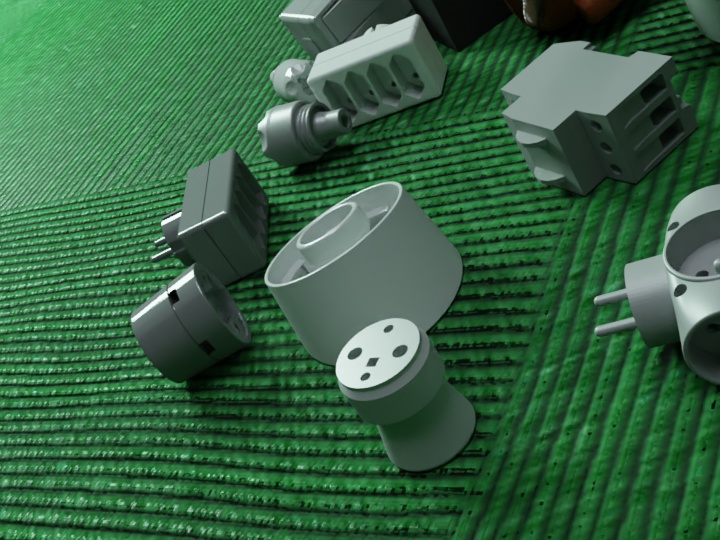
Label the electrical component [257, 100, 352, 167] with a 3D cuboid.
[{"bbox_3d":[-0.035,-0.096,0.740,0.062,0.043,0.043,-9,39,33],"label":"electrical component"}]

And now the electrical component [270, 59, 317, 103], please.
[{"bbox_3d":[-0.052,-0.146,0.830,0.035,0.035,0.061,-42,31,-13],"label":"electrical component"}]

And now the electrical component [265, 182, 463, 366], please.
[{"bbox_3d":[0.000,0.000,0.582,0.099,0.064,0.099,-32,18,12],"label":"electrical component"}]

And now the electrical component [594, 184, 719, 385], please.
[{"bbox_3d":[0.135,0.009,0.443,0.079,0.044,0.077,-17,35,24],"label":"electrical component"}]

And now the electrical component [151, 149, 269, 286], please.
[{"bbox_3d":[-0.104,-0.027,0.703,0.076,0.047,0.083,-25,33,14],"label":"electrical component"}]

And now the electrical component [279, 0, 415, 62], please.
[{"bbox_3d":[-0.001,-0.202,0.825,0.096,0.061,0.061,-50,34,-12],"label":"electrical component"}]

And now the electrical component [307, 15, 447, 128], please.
[{"bbox_3d":[0.016,-0.148,0.760,0.083,0.047,0.075,-16,36,26],"label":"electrical component"}]

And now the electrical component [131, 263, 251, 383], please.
[{"bbox_3d":[-0.097,0.032,0.613,0.047,0.055,0.055,-34,31,6],"label":"electrical component"}]

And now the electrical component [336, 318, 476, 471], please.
[{"bbox_3d":[0.020,0.055,0.475,0.045,0.055,0.045,-23,33,16],"label":"electrical component"}]

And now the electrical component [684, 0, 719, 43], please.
[{"bbox_3d":[0.226,-0.165,0.581,0.108,0.060,0.108,-23,33,16],"label":"electrical component"}]
